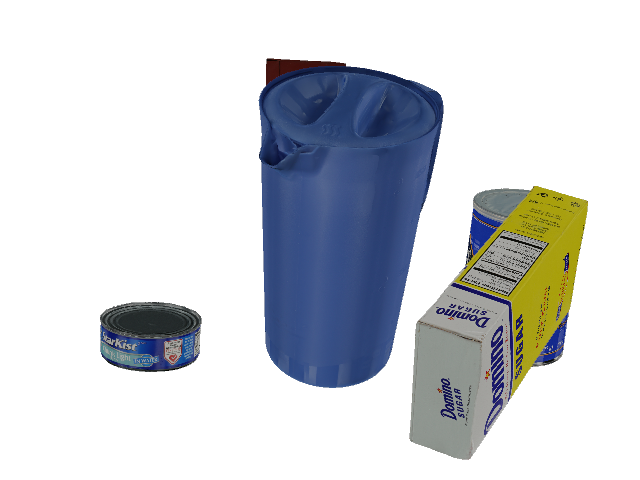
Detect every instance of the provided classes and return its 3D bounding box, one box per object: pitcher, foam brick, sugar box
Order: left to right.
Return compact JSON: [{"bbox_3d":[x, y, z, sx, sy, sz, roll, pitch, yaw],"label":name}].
[{"bbox_3d":[-0.016,-0.170,1.163,0.078,0.051,0.053,0,11,-17],"label":"foam brick"},{"bbox_3d":[0.022,-0.009,0.849,0.149,0.243,0.145,2,35,-4],"label":"pitcher"},{"bbox_3d":[0.114,0.047,0.663,0.048,0.093,0.176,16,37,23],"label":"sugar box"}]

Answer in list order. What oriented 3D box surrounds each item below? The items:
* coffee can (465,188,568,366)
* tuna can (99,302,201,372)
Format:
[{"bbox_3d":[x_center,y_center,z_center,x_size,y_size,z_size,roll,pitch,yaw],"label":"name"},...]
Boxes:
[{"bbox_3d":[0.185,0.033,0.996,0.103,0.140,0.103,4,19,-2],"label":"coffee can"},{"bbox_3d":[-0.145,0.082,0.910,0.086,0.034,0.086,4,15,-1],"label":"tuna can"}]
